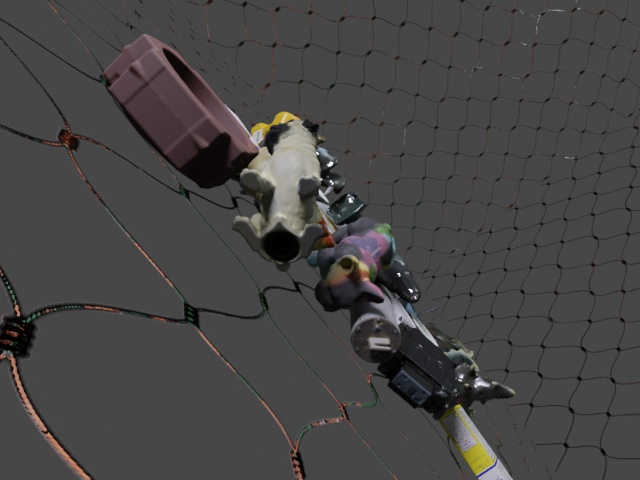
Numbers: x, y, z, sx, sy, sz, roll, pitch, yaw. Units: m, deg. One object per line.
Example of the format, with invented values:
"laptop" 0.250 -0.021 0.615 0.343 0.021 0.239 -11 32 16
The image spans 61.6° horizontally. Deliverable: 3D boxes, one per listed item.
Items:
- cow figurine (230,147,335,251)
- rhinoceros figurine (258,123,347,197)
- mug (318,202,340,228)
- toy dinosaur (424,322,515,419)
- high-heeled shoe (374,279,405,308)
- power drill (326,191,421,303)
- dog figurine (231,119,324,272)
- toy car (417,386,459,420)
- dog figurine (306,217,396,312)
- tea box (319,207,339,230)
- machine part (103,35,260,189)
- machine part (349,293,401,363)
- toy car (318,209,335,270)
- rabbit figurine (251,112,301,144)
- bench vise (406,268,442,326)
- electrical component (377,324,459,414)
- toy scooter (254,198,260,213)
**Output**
"cow figurine" -0.063 -0.062 0.858 0.085 0.127 0.195 67 4 -69
"rhinoceros figurine" -0.033 -0.154 1.067 0.190 0.112 0.073 25 28 -5
"mug" 0.004 -0.039 1.251 0.107 0.081 0.110 31 25 -35
"toy dinosaur" 0.282 0.272 1.248 0.192 0.131 0.405 47 3 -29
"high-heeled shoe" 0.099 0.084 1.149 0.145 0.086 0.249 54 -4 -22
"power drill" 0.109 0.008 1.082 0.207 0.086 0.232 45 6 -26
"dog figurine" -0.042 -0.070 0.773 0.121 0.172 0.191 15 30 -1
"toy car" 0.202 0.273 0.989 0.089 0.053 0.202 42 9 17
"dog figurine" 0.067 0.041 0.887 0.108 0.191 0.219 56 -8 -9
"tea box" -0.007 -0.021 1.113 0.169 0.068 0.098 46 9 -21
"machine part" -0.184 -0.169 0.742 0.201 0.087 0.201 50 6 -6
"machine part" 0.087 0.137 0.887 0.079 0.079 0.243 50 9 -6
"toy car" -0.002 -0.003 1.034 0.201 0.073 0.056 49 11 -11
"rabbit figurine" -0.061 -0.174 1.182 0.173 0.122 0.162 32 44 -47
"bench vise" 0.180 0.110 1.348 0.223 0.129 0.241 35 26 -48
"electrical component" 0.160 0.211 0.874 0.115 0.058 0.134 37 25 6
"toy scooter" -0.065 -0.115 0.976 0.075 0.135 0.184 46 10 -41
